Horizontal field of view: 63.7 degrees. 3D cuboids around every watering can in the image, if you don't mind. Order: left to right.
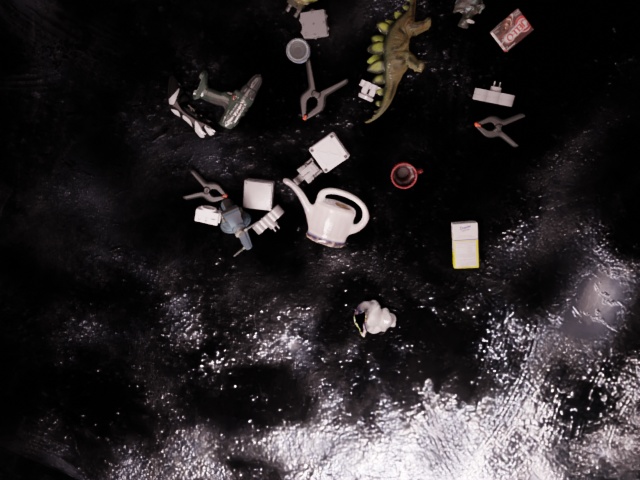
[{"bbox_3d":[0.006,-0.097,1.932,0.347,0.105,0.221,17,107,-1],"label":"watering can"}]

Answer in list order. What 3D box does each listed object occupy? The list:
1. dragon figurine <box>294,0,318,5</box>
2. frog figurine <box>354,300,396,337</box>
[{"bbox_3d":[-0.049,-0.921,1.731,0.410,0.124,0.238,0,114,7],"label":"dragon figurine"},{"bbox_3d":[0.220,0.302,2.037,0.160,0.123,0.136,-10,98,-29],"label":"frog figurine"}]
